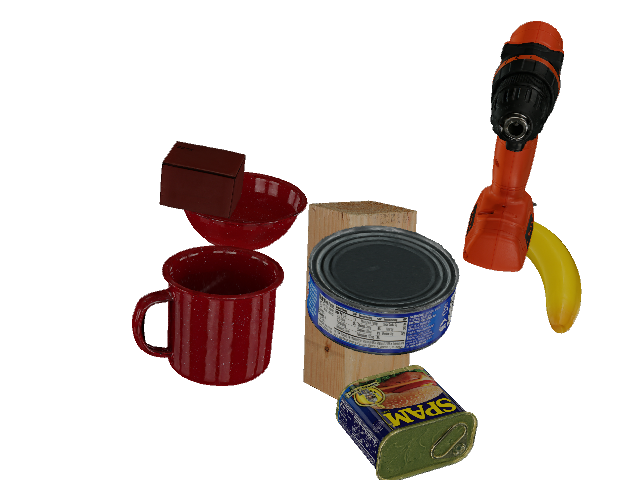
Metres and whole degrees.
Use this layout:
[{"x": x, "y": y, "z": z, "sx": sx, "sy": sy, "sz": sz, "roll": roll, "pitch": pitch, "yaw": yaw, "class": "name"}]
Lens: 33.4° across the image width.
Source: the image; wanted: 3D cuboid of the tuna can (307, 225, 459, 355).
[{"x": 0.035, "y": 0.028, "z": 0.612, "sx": 0.086, "sy": 0.034, "sz": 0.086, "roll": 3, "pitch": 33, "yaw": -2, "class": "tuna can"}]

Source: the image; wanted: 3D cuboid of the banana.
[{"x": 0.228, "y": 0.025, "z": 1.113, "sx": 0.069, "sy": 0.037, "sz": 0.198, "roll": -30, "pitch": 38, "yaw": -2, "class": "banana"}]

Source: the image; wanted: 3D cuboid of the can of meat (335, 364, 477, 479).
[{"x": 0.075, "y": 0.162, "z": 0.962, "sx": 0.101, "sy": 0.057, "sz": 0.084, "roll": -10, "pitch": 32, "yaw": -26, "class": "can of meat"}]

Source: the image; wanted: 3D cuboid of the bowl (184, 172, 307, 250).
[{"x": -0.099, "y": -0.031, "z": 1.319, "sx": 0.162, "sy": 0.055, "sz": 0.162, "roll": 5, "pitch": 25, "yaw": -2, "class": "bowl"}]

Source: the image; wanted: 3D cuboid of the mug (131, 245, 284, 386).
[{"x": -0.088, "y": 0.061, "z": 0.822, "sx": 0.117, "sy": 0.081, "sz": 0.093, "roll": -8, "pitch": 26, "yaw": -27, "class": "mug"}]

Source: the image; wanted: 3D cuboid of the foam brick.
[{"x": -0.121, "y": -0.063, "z": 1.104, "sx": 0.078, "sy": 0.051, "sz": 0.053, "roll": 12, "pitch": 32, "yaw": 5, "class": "foam brick"}]

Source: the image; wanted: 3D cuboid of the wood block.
[{"x": 0.042, "y": 0.064, "z": 1.188, "sx": 0.090, "sy": 0.206, "sz": 0.091, "roll": -4, "pitch": 12, "yaw": -32, "class": "wood block"}]

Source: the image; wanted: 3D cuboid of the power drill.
[{"x": 0.161, "y": -0.070, "z": 0.885, "sx": 0.057, "sy": 0.188, "sz": 0.184, "roll": 14, "pitch": 34, "yaw": 11, "class": "power drill"}]
